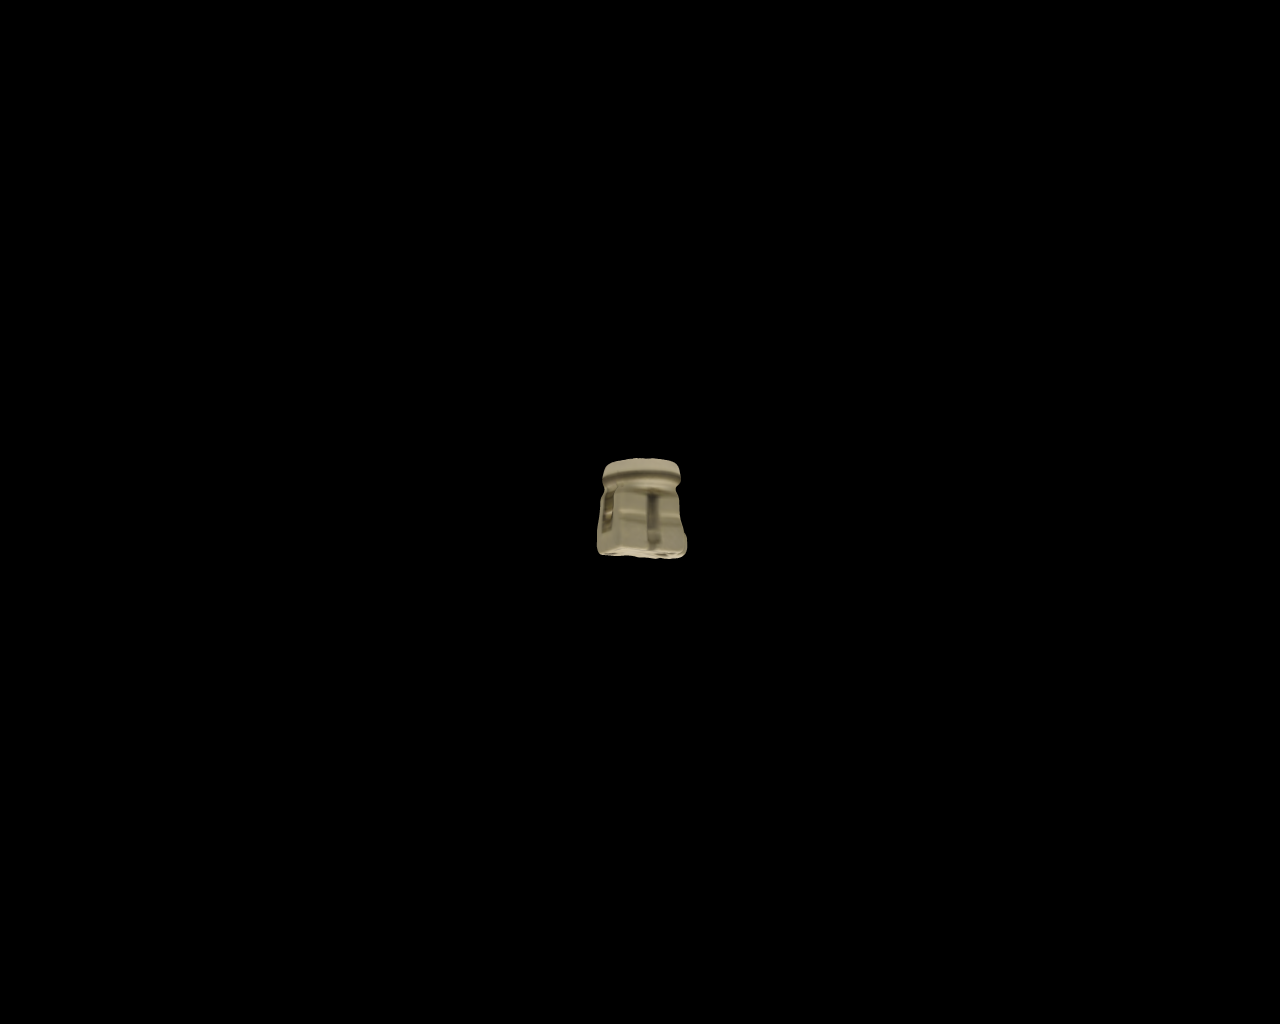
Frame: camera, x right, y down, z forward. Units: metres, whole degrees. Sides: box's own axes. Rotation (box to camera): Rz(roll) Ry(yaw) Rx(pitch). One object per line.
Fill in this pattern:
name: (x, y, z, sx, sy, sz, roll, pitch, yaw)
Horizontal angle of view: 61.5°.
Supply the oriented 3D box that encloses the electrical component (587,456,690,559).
electrical component: (0.001, -0.003, 0.650, 0.066, 0.055, 0.048, 5, -11, -28)
